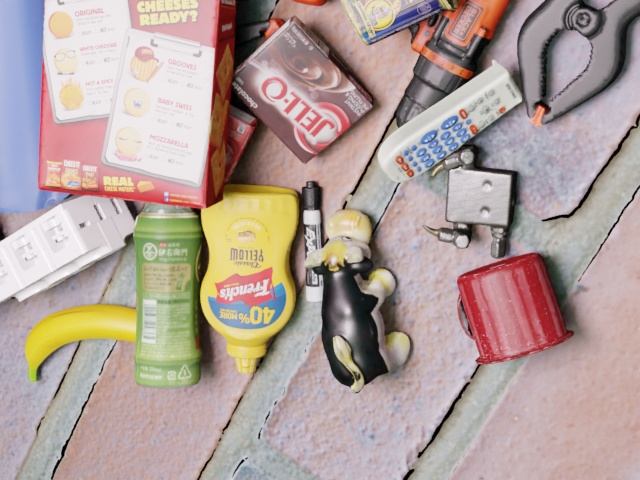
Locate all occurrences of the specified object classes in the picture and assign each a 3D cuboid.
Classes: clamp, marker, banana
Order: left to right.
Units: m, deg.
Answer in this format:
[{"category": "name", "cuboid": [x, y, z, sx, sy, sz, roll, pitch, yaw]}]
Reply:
[{"category": "banana", "cuboid": [-0.256, 0.102, 1.172, 0.198, 0.037, 0.069, -17, 119, 25]}, {"category": "clamp", "cuboid": [-0.089, -0.145, 1.056, 0.172, 0.039, 0.120, -35, 104, 22]}, {"category": "marker", "cuboid": [-0.007, 0.001, 1.065, 0.020, 0.020, 0.121, 2, 102, 20]}, {"category": "clamp", "cuboid": [0.240, -0.193, 0.922, 0.165, 0.036, 0.210, 20, 110, 15]}]

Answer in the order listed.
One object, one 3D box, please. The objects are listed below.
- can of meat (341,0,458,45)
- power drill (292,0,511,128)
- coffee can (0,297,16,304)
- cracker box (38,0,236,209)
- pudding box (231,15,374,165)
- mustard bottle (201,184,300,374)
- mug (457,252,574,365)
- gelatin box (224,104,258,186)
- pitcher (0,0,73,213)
[{"category": "can of meat", "cuboid": [0.059, -0.228, 0.913, 0.084, 0.057, 0.102, -22, 93, 20]}, {"category": "power drill", "cuboid": [0.066, -0.209, 0.974, 0.188, 0.057, 0.184, 32, 106, 8]}, {"category": "coffee can", "cuboid": [-0.401, 0.013, 1.168, 0.103, 0.102, 0.140, -17, 95, 22]}, {"category": "cracker box", "cuboid": [-0.166, -0.144, 0.978, 0.164, 0.072, 0.214, 6, 100, 9]}, {"category": "pudding box", "cuboid": [-0.018, -0.142, 1.010, 0.090, 0.039, 0.113, -39, 104, 19]}, {"category": "mustard bottle", "cuboid": [-0.072, 0.042, 1.075, 0.096, 0.058, 0.192, 3, 104, 2]}, {"category": "mug", "cuboid": [0.168, 0.063, 0.984, 0.117, 0.093, 0.081, -19, 89, 59]}, {"category": "gelatin box", "cuboid": [-0.115, -0.105, 1.040, 0.089, 0.030, 0.073, 30, 116, 2]}, {"category": "pitcher", "cuboid": [-0.312, -0.160, 1.062, 0.149, 0.145, 0.243, -3, 114, -7]}]
